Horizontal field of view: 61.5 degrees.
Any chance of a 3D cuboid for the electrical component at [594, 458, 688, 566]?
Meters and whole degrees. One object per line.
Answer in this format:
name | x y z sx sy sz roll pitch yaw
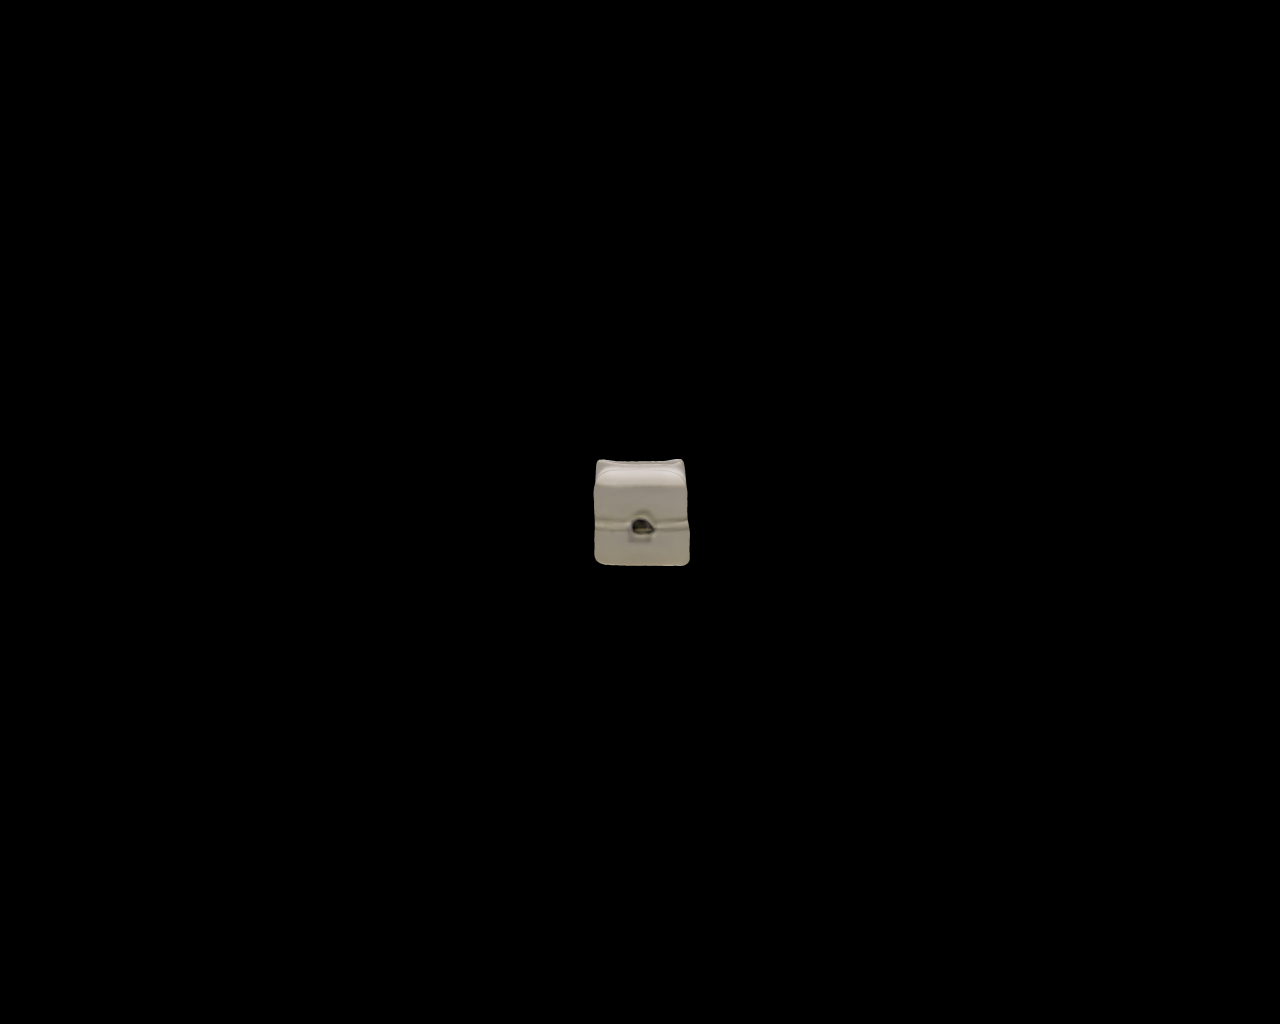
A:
electrical component | 0.001 -0.003 0.650 0.054 0.059 0.095 0 5 0
